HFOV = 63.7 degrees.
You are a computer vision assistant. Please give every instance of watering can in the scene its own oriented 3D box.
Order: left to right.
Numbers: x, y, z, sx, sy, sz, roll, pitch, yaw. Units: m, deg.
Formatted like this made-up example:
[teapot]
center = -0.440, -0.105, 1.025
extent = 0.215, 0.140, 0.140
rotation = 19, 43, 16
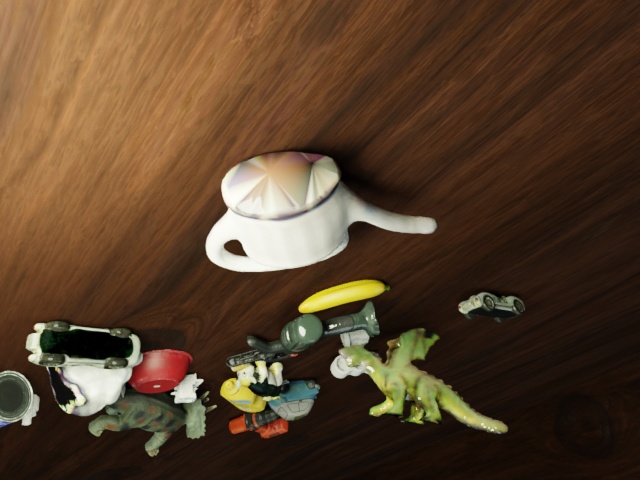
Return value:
[watering can]
center = 0.002, -0.037, 0.728
extent = 0.348, 0.106, 0.219
rotation = -13, -33, -2

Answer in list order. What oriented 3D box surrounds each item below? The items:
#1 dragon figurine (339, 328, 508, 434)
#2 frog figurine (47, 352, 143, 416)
[dragon figurine]
center = 0.246, 0.329, 1.273
extent = 0.410, 0.248, 0.119
rotation = 5, -30, 11
[frog figurine]
center = -0.442, 0.268, 1.030
extent = 0.138, 0.121, 0.161
rotation = 20, 23, 28
